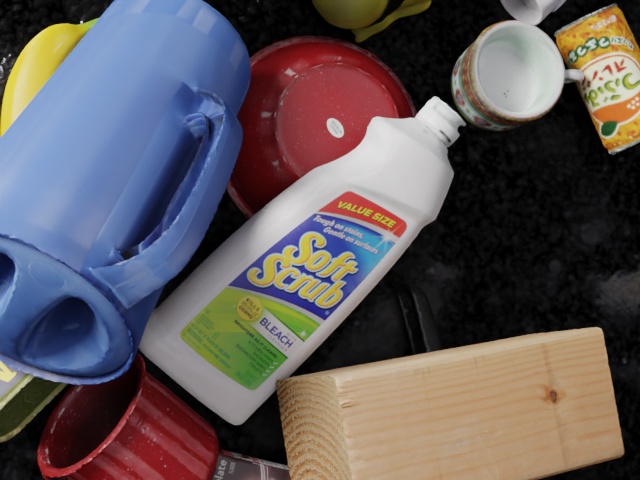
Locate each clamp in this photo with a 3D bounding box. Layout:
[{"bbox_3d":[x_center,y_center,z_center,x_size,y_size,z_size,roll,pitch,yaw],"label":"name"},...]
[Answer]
[{"bbox_3d":[0.073,0.130,0.769,0.120,0.039,0.171,-38,94,-16],"label":"clamp"}]

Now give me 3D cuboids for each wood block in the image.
[{"bbox_3d":[0.087,0.118,0.703,0.205,0.090,0.091,-6,84,-27],"label":"wood block"}]

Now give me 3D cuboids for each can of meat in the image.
[{"bbox_3d":[-0.199,0.063,0.683,0.084,0.057,0.102,41,75,14],"label":"can of meat"}]

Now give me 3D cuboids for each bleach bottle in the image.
[{"bbox_3d":[-0.005,0.001,0.710,0.102,0.068,0.251,42,94,-15],"label":"bleach bottle"}]

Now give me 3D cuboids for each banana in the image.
[{"bbox_3d":[-0.182,-0.065,0.724,0.069,0.037,0.198,5,83,-14],"label":"banana"}]

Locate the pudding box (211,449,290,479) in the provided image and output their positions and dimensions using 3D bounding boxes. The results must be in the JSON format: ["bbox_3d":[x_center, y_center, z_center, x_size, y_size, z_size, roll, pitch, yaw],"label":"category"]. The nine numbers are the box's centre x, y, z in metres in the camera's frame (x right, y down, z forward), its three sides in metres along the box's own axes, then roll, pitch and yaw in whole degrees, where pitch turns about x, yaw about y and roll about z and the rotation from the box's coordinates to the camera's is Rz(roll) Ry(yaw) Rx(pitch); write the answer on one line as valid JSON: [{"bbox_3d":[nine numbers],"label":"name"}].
[{"bbox_3d":[-0.045,0.208,0.730,0.090,0.039,0.113,16,81,-13],"label":"pudding box"}]

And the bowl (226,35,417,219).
[{"bbox_3d":[0.006,-0.075,0.766,0.162,0.055,0.162,2,84,-14],"label":"bowl"}]

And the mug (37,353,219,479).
[{"bbox_3d":[-0.129,0.138,0.691,0.117,0.093,0.081,-32,121,22],"label":"mug"}]

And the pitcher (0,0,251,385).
[{"bbox_3d":[-0.120,-0.045,0.644,0.149,0.145,0.242,21,52,2],"label":"pitcher"}]
